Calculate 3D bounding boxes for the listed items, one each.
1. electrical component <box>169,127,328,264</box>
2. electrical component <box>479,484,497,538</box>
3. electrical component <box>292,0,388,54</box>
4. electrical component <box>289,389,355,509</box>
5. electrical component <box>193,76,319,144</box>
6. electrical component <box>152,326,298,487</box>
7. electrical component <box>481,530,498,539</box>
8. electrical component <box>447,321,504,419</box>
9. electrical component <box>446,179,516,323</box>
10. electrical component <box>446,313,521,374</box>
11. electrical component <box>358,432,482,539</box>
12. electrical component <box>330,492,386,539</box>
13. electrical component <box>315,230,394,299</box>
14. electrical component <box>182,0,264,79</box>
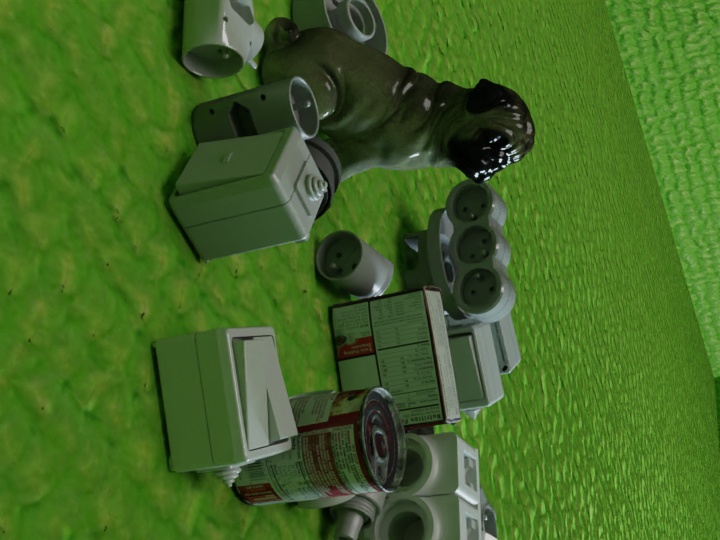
[{"bbox_3d":[-0.068,-0.054,0.706,0.061,0.096,0.061,-72,143,-49],"label":"electrical component"},{"bbox_3d":[0.110,0.246,1.048,0.079,0.044,0.077,-22,100,-68],"label":"electrical component"},{"bbox_3d":[-0.022,-0.213,0.964,0.099,0.064,0.099,27,54,-45],"label":"electrical component"},{"bbox_3d":[-0.025,0.126,0.790,0.079,0.044,0.077,-15,93,-68],"label":"electrical component"},{"bbox_3d":[-0.066,-0.088,0.752,0.043,0.077,0.079,-53,127,-61],"label":"electrical component"},{"bbox_3d":[-0.079,0.084,0.661,0.062,0.061,0.096,4,76,-67],"label":"electrical component"},{"bbox_3d":[0.081,0.257,0.908,0.099,0.099,0.064,50,42,-49],"label":"electrical component"},{"bbox_3d":[0.101,0.103,1.072,0.061,0.062,0.096,-9,88,-67],"label":"electrical component"},{"bbox_3d":[0.125,-0.015,1.068,0.074,0.052,0.138,32,51,-60],"label":"electrical component"},{"bbox_3d":[0.131,0.063,1.159,0.061,0.062,0.096,-25,102,-67],"label":"electrical component"},{"bbox_3d":[0.045,0.211,0.853,0.062,0.089,0.150,44,41,-54],"label":"electrical component"},{"bbox_3d":[-0.004,0.177,0.816,0.048,0.048,0.062,59,36,-39],"label":"electrical component"},{"bbox_3d":[0.000,0.000,0.909,0.081,0.043,0.043,35,48,-58],"label":"electrical component"},{"bbox_3d":[-0.095,-0.173,0.771,0.079,0.043,0.077,38,45,-57],"label":"electrical component"}]
